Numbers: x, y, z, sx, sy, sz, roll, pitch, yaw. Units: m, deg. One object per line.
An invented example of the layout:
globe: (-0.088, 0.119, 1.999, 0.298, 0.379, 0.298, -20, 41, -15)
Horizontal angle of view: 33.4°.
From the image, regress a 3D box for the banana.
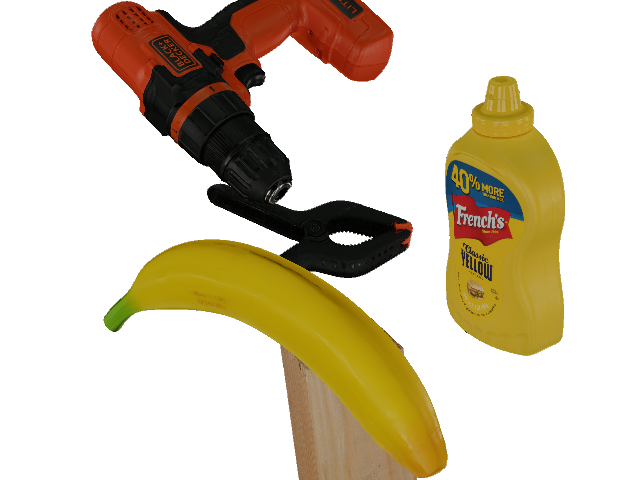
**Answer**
banana: (-0.019, 0.044, 0.519, 0.198, 0.070, 0.037, 22, 20, 27)

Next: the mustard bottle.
mustard bottle: (0.127, -0.021, 0.743, 0.058, 0.192, 0.096, -19, 30, -26)

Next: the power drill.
power drill: (-0.038, -0.120, 0.747, 0.187, 0.184, 0.057, -30, -22, -36)

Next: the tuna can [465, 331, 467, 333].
tuna can: (0.179, 0.061, 1.160, 0.034, 0.086, 0.086, 0, 0, 34)

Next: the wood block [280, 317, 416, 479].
wood block: (0.028, 0.185, 0.955, 0.090, 0.206, 0.091, -11, 17, -15)

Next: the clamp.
clamp: (-0.011, 0.007, 1.067, 0.210, 0.164, 0.036, 2, -43, -5)
